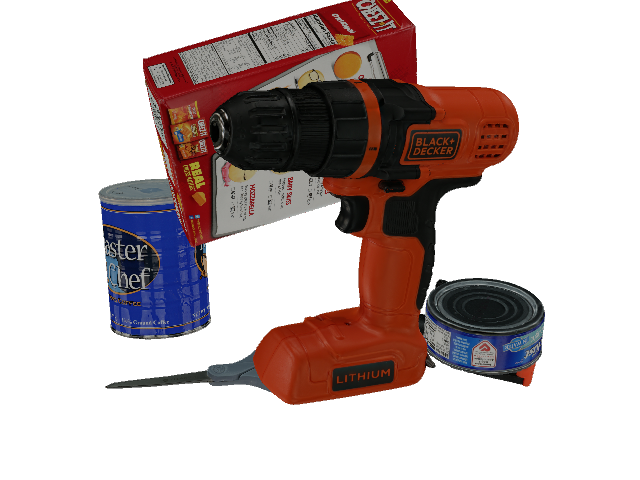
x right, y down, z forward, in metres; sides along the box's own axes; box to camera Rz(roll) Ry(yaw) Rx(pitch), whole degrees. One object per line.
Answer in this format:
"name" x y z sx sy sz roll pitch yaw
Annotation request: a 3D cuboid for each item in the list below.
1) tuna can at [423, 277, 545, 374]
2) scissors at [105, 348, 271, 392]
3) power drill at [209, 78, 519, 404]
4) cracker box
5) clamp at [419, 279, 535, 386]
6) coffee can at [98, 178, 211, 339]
"tuna can" 0.117 0.060 0.765 0.086 0.034 0.086 1 25 0
"scissors" -0.078 0.107 0.937 0.202 0.016 0.096 2 27 5
"power drill" 0.015 0.000 0.597 0.184 0.188 0.057 -4 31 -28
"cracker box" -0.029 -0.101 0.893 0.213 0.164 0.072 -18 47 -11
"clamp" 0.140 0.085 1.030 0.172 0.039 0.120 26 37 31
"coffee can" -0.164 0.016 1.068 0.103 0.140 0.103 -2 14 0
